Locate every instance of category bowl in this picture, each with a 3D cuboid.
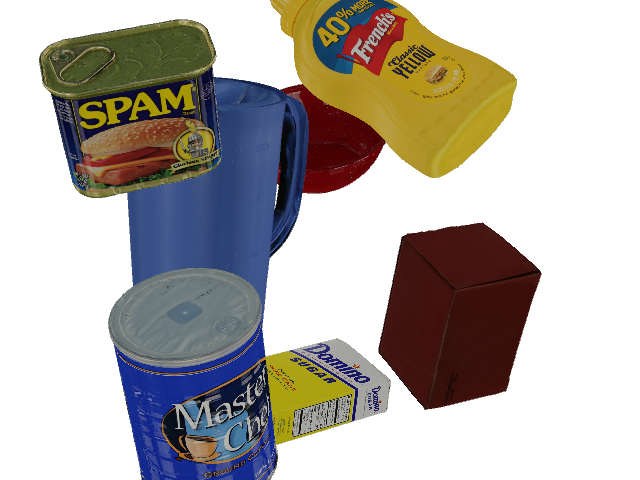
[{"bbox_3d":[-0.004,-0.096,1.077,0.162,0.055,0.162,-5,39,3],"label":"bowl"}]

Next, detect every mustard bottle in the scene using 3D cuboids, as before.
[{"bbox_3d":[0.039,-0.130,0.769,0.192,0.096,0.058,37,-25,21],"label":"mustard bottle"}]

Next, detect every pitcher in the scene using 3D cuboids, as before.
[{"bbox_3d":[-0.092,-0.014,0.902,0.149,0.243,0.145,4,20,2],"label":"pitcher"}]

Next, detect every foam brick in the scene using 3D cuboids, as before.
[{"bbox_3d":[0.068,0.038,0.543,0.052,0.078,0.051,-8,37,-26],"label":"foam brick"}]

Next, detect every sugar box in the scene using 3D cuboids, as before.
[{"bbox_3d":[-0.029,0.148,1.032,0.175,0.048,0.093,-14,31,-31],"label":"sugar box"}]

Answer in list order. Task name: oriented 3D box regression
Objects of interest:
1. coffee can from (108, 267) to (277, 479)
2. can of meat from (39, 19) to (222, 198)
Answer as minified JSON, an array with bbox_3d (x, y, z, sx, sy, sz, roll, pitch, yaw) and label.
[{"bbox_3d":[-0.086,0.105,0.750,0.103,0.140,0.103,-3,33,2],"label":"coffee can"},{"bbox_3d":[-0.112,-0.079,0.654,0.102,0.084,0.057,-12,46,-11],"label":"can of meat"}]
